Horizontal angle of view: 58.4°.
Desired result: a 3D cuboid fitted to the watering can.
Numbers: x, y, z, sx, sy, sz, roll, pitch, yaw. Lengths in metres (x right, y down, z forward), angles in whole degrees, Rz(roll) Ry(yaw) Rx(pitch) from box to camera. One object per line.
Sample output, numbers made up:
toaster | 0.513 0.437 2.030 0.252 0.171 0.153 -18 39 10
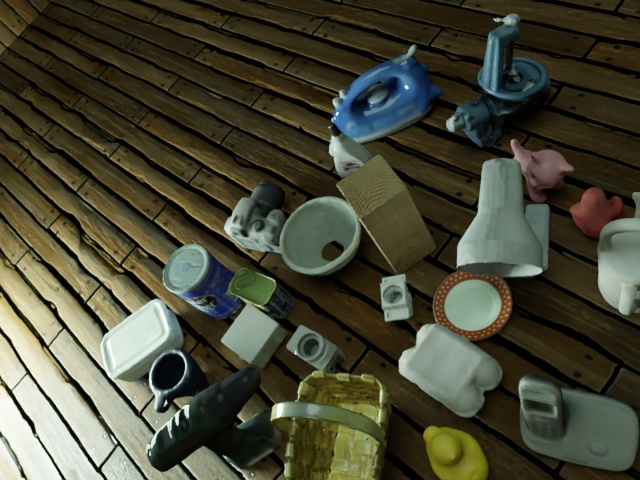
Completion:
watering can | 0.442 0.015 0.803 0.100 0.195 0.173 -12 57 20

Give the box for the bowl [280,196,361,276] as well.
bowl | 0.010 0.004 1.102 0.167 0.075 0.167 -12 57 20

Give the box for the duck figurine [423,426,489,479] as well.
duck figurine | 0.190 0.309 0.823 0.077 0.086 0.104 -46 52 -4

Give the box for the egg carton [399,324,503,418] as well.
egg carton | 0.202 0.200 0.893 0.149 0.070 0.107 30 78 36

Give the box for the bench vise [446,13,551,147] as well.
bench vise | 0.320 -0.276 1.022 0.121 0.220 0.207 32 79 37

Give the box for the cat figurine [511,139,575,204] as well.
cat figurine | 0.369 -0.126 0.973 0.067 0.118 0.127 -37 52 2

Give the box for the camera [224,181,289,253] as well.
camera | -0.115 -0.055 1.184 0.142 0.101 0.137 10 67 31

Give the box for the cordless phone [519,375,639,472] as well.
cordless phone | 0.329 0.228 0.738 0.147 0.186 0.094 3 63 28

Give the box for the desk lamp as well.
desk lamp | 0.287 -0.014 0.886 0.117 0.214 0.203 -1 61 26

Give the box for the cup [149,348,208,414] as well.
cup | -0.257 0.271 1.064 0.091 0.095 0.118 2 63 28

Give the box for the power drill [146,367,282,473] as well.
power drill | -0.150 0.299 0.921 0.229 0.209 0.075 -35 52 4

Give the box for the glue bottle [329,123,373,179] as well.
glue bottle | 0.053 -0.172 1.124 0.078 0.174 0.037 -11 57 21

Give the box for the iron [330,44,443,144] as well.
iron | 0.113 -0.298 1.189 0.258 0.142 0.118 -27 53 10

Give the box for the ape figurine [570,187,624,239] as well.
ape figurine | 0.438 -0.050 0.909 0.077 0.092 0.076 8 66 30
